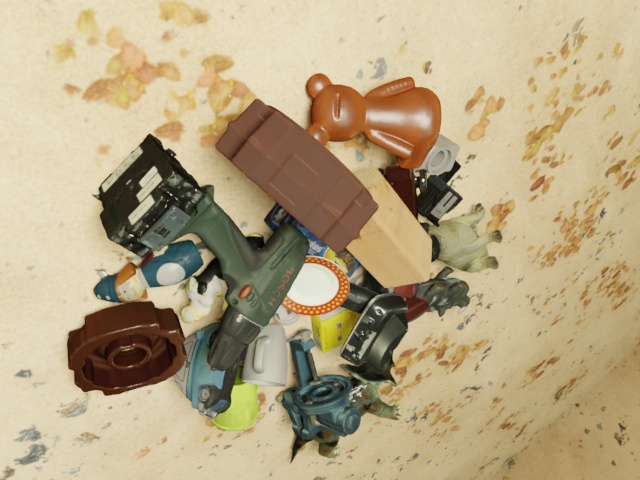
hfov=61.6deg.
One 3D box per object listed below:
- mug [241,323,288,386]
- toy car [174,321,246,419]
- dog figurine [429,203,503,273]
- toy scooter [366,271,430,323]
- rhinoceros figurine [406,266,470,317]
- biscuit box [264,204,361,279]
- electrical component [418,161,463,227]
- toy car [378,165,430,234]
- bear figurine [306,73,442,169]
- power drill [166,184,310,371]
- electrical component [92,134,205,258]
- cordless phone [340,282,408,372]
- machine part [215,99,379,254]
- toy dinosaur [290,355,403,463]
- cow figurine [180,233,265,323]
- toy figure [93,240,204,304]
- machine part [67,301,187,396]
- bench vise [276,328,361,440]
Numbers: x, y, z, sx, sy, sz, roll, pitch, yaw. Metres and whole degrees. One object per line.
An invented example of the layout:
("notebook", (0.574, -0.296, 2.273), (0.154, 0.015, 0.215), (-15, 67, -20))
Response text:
("mug", (-0.098, 0.201, 0.960), (0.081, 0.107, 0.109), (-1, 156, 13))
("toy car", (-0.191, 0.210, 0.901), (0.109, 0.103, 0.161), (68, 32, -65))
("dog figurine", (0.254, 0.023, 1.102), (0.191, 0.121, 0.172), (-16, 131, -7))
("toy scooter", (0.159, 0.111, 1.049), (0.135, 0.075, 0.183), (-12, 113, -22))
("rhinoceros figurine", (0.273, 0.123, 1.203), (0.190, 0.073, 0.112), (7, 119, -40))
("biscuit box", (-0.002, -0.003, 0.897), (0.059, 0.063, 0.202), (-50, 138, 8))
("electrical component", (0.231, -0.090, 1.010), (0.119, 0.048, 0.074), (-48, 139, 10))
("toy car", (0.145, -0.061, 0.940), (0.089, 0.053, 0.201), (4, 142, 17))
("bear figurine", (0.072, -0.172, 0.787), (0.196, 0.120, 0.132), (-2, 174, -5))
("power drill", (-0.134, 0.043, 0.740), (0.207, 0.086, 0.232), (44, 79, -20))
("electrical component", (-0.207, -0.048, 0.650), (0.115, 0.134, 0.058), (-45, 138, 7))
("cordless phone", (0.052, 0.142, 0.960), (0.184, 0.089, 0.146), (23, 115, -9))
("machine part", (-0.026, -0.079, 0.685), (0.087, 0.201, 0.201), (-49, -177, -1))
("toy dinosaur", (0.042, 0.386, 1.230), (0.405, 0.131, 0.192), (-40, 126, 5))
("cow figurine", (-0.148, 0.058, 0.828), (0.167, 0.068, 0.098), (-27, 96, -16))
("toy figure", (-0.245, 0.049, 0.765), (0.154, 0.058, 0.064), (-26, 98, -14))
("machine part", (-0.290, 0.164, 0.813), (0.179, 0.056, 0.179), (-17, 141, -15))
("bench vise", (-0.019, 0.286, 1.076), (0.129, 0.224, 0.240), (-21, 105, -28))
